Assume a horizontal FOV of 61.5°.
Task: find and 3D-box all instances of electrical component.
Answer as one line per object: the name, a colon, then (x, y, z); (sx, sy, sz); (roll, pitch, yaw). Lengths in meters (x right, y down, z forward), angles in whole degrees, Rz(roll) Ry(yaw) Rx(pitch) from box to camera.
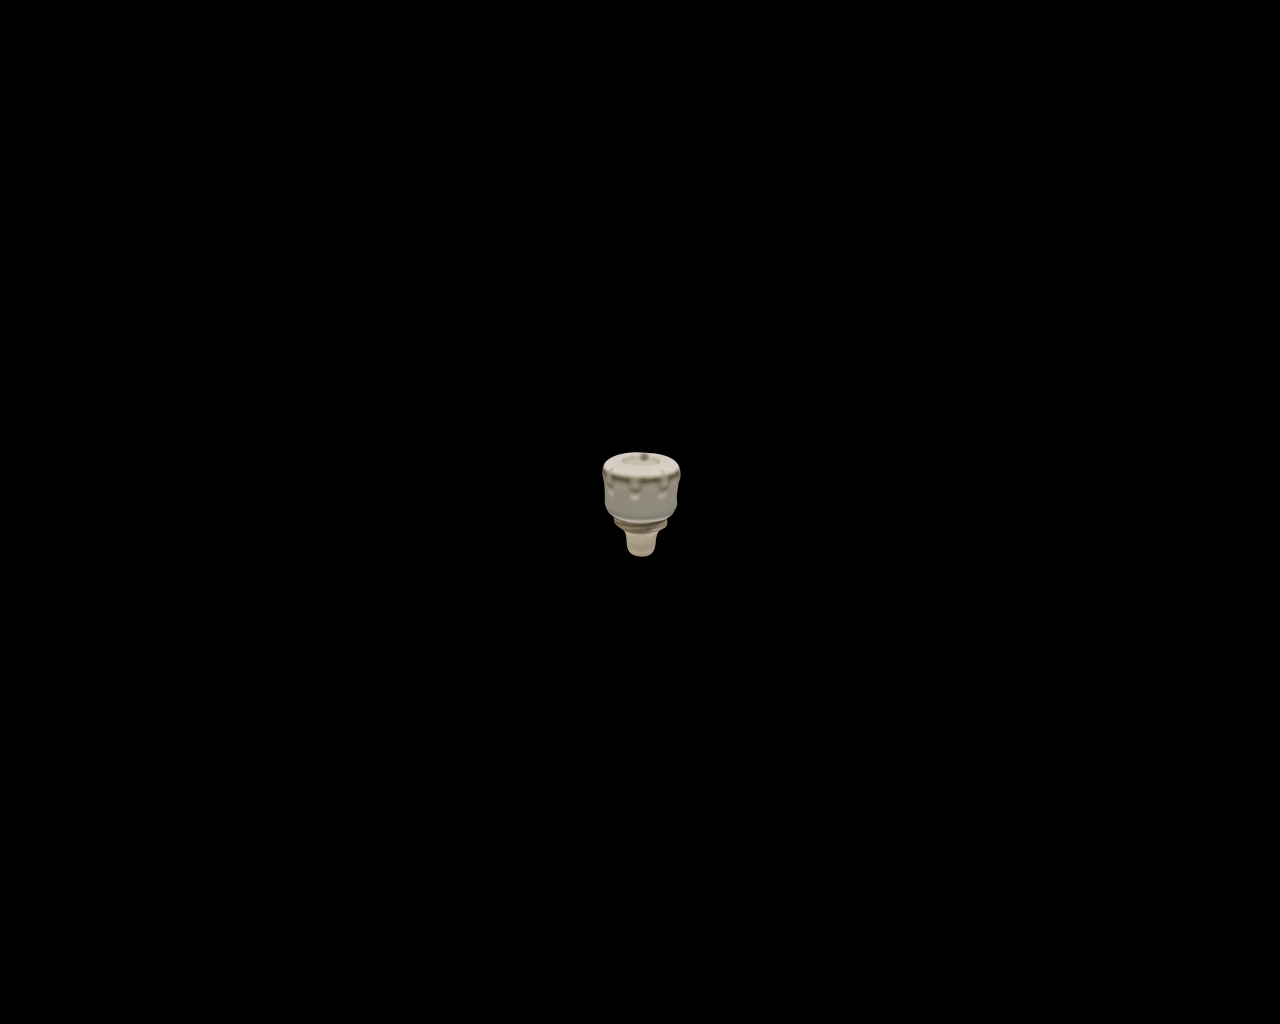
electrical component: (0.001, -0.003, 0.650); (0.048, 0.062, 0.048); (0, 18, 0)
